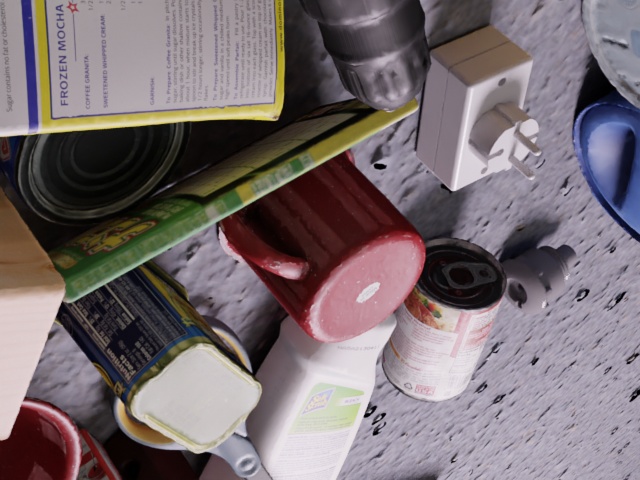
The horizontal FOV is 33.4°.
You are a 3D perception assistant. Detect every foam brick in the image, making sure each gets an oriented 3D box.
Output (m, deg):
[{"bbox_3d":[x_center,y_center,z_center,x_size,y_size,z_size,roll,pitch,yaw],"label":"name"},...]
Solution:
[{"bbox_3d":[-0.121,0.163,0.670,0.078,0.053,0.051,-45,147,4],"label":"foam brick"}]

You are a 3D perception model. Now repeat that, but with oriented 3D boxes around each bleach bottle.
[{"bbox_3d":[-0.008,0.116,0.725,0.102,0.068,0.251,-2,128,-43],"label":"bleach bottle"}]

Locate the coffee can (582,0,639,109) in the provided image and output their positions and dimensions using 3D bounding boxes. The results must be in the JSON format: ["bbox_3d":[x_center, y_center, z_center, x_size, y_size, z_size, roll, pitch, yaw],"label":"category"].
[{"bbox_3d":[0.246,-0.150,0.644,0.140,0.103,0.103,-33,146,-14],"label":"coffee can"}]

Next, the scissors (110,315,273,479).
[{"bbox_3d":[-0.067,0.138,0.666,0.096,0.016,0.202,-18,118,-12],"label":"scissors"}]

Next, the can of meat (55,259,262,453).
[{"bbox_3d":[-0.084,0.057,0.557,0.057,0.084,0.102,-44,148,-3],"label":"can of meat"}]

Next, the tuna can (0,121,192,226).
[{"bbox_3d":[-0.100,-0.048,0.466,0.086,0.034,0.086,-27,144,-22],"label":"tuna can"}]

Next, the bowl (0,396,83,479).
[{"bbox_3d":[-0.203,0.119,0.531,0.162,0.055,0.162,-27,144,-22],"label":"bowl"}]

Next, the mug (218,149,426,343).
[{"bbox_3d":[-0.004,0.001,0.578,0.117,0.082,0.093,9,122,-50],"label":"mug"}]

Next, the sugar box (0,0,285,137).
[{"bbox_3d":[-0.094,-0.086,0.389,0.175,0.048,0.093,-8,102,-37],"label":"sugar box"}]

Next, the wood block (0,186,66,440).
[{"bbox_3d":[-0.214,0.030,0.387,0.205,0.090,0.091,-2,129,-44],"label":"wood block"}]

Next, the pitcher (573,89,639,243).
[{"bbox_3d":[0.305,-0.100,0.757,0.242,0.149,0.145,-36,132,-15],"label":"pitcher"}]

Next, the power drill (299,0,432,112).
[{"bbox_3d":[0.054,-0.166,0.422,0.187,0.057,0.184,-42,136,-20],"label":"power drill"}]

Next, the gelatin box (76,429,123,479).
[{"bbox_3d":[-0.142,0.166,0.617,0.073,0.089,0.030,-37,151,-8],"label":"gelatin box"}]

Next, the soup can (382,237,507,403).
[{"bbox_3d":[0.085,0.058,0.748,0.068,0.069,0.102,-20,142,-30],"label":"soup can"}]
